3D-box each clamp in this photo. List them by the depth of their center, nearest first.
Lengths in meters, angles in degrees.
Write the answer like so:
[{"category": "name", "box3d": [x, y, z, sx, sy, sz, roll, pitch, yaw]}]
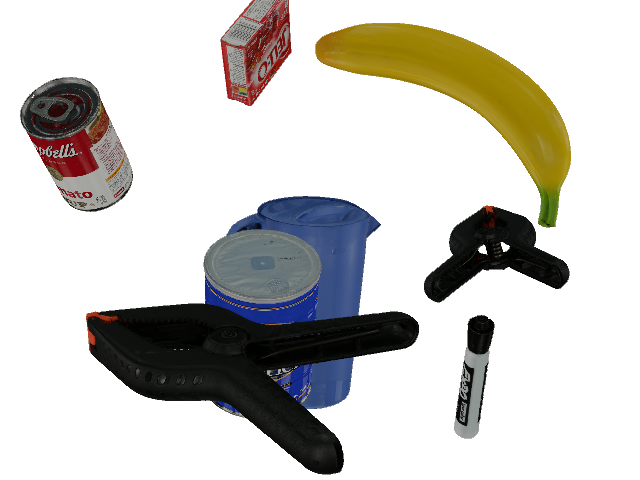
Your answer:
[{"category": "clamp", "box3d": [-0.048, 0.071, 0.672, 0.210, 0.036, 0.164, 12, 26, 25]}, {"category": "clamp", "box3d": [0.165, 0.009, 0.955, 0.120, 0.039, 0.171, 2, 25, 16]}]

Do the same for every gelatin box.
[{"category": "gelatin box", "box3d": [-0.059, -0.184, 1.009, 0.030, 0.089, 0.073, 20, -36, 17]}]

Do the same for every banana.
[{"category": "banana", "box3d": [0.087, -0.093, 0.674, 0.198, 0.069, 0.037, 39, -2, 18]}]

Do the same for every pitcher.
[{"category": "pitcher", "box3d": [-0.023, 0.074, 1.281, 0.149, 0.243, 0.144, 11, 18, 25]}]

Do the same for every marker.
[{"category": "marker", "box3d": [0.113, 0.101, 0.786, 0.020, 0.121, 0.020, 0, 41, 0]}]

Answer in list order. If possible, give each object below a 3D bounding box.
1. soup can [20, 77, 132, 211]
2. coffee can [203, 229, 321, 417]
[{"category": "soup can", "box3d": [-0.207, -0.081, 0.916, 0.068, 0.068, 0.102, 0, -35, 10]}, {"category": "coffee can", "box3d": [-0.055, 0.075, 0.966, 0.103, 0.140, 0.103, 3, 35, -2]}]
